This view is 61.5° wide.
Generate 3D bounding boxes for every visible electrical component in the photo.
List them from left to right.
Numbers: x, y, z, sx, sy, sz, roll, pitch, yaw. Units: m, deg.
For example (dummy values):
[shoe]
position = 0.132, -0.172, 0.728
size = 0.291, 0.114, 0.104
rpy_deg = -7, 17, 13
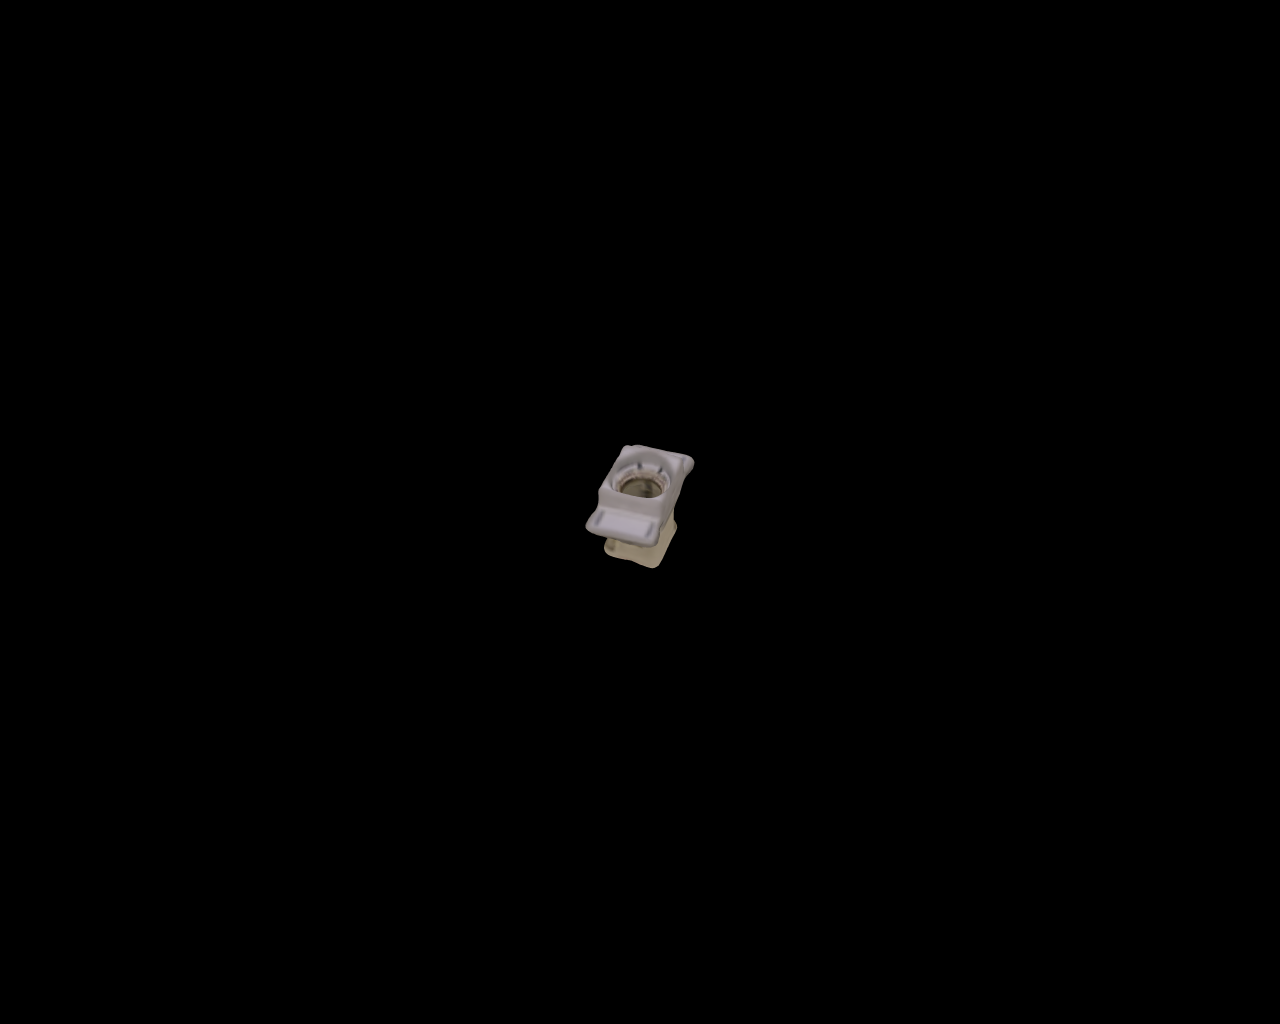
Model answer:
[electrical component]
position = 0.001, -0.003, 0.650
size = 0.042, 0.063, 0.081
rpy_deg = 15, 47, 15
